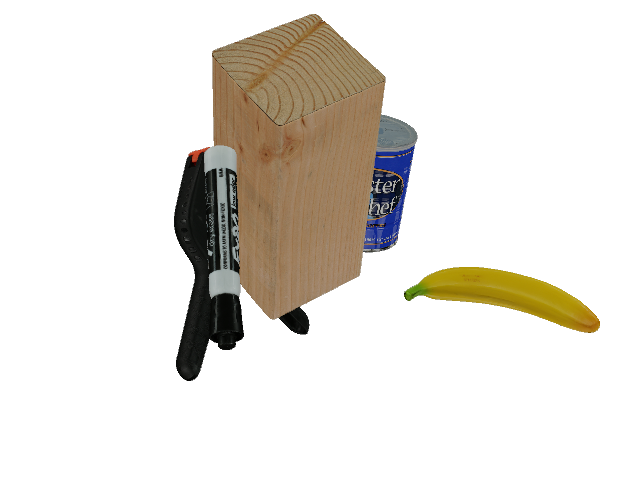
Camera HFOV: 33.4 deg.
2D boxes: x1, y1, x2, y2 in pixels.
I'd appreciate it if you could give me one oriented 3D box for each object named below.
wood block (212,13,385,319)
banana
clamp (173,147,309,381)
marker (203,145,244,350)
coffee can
[{"bbox_3d":[-0.021,-0.050,0.798,0.090,0.206,0.090,-25,55,-24],"label":"wood block"},{"bbox_3d":[0.189,0.059,1.105,0.198,0.037,0.069,8,40,12],"label":"banana"},{"bbox_3d":[-0.083,0.016,1.017,0.036,0.210,0.164,-9,-1,43],"label":"clamp"},{"bbox_3d":[-0.054,0.003,0.593,0.020,0.121,0.020,-4,-27,-2],"label":"marker"},{"bbox_3d":[0.055,-0.071,1.293,0.102,0.140,0.103,6,28,-4],"label":"coffee can"}]
